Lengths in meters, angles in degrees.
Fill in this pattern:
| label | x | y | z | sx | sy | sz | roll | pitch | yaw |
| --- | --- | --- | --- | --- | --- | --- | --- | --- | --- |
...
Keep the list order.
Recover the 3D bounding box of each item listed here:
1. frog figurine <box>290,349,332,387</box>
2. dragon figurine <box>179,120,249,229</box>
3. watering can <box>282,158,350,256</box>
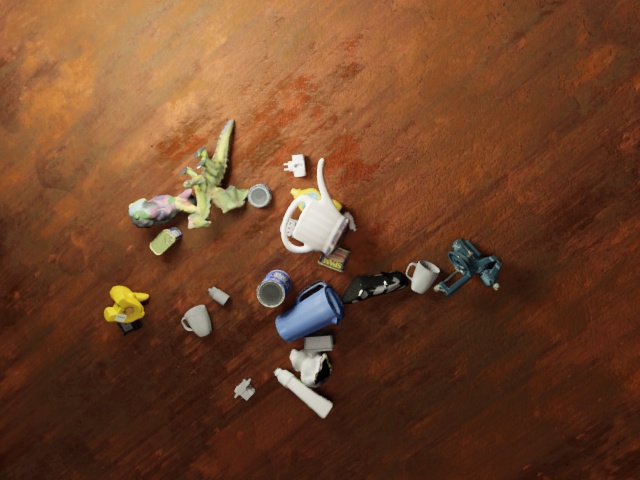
| label | x | y | z | sx | sy | sz | roll | pitch | yaw |
| --- | --- | --- | --- | --- | --- | --- | --- | --- | --- |
| frog figurine | -0.041 | 0.479 | 1.951 | 0.159 | 0.138 | 0.122 | 5 | -10 | 39 |
| dragon figurine | -0.361 | -0.216 | 1.872 | 0.239 | 0.415 | 0.122 | 46 | -20 | -30 |
| watering can | 0.005 | -0.091 | 1.800 | 0.224 | 0.344 | 0.105 | 29 | 12 | 1 |
